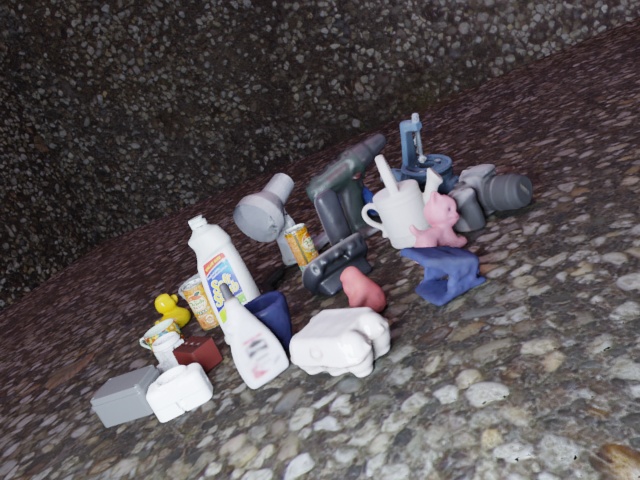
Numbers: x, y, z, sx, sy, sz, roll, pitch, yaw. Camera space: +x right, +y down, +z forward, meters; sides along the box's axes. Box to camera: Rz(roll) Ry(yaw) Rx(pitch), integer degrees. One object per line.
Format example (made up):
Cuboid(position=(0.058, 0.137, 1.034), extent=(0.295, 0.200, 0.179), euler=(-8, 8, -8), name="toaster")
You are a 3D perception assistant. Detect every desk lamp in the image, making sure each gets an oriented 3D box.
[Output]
Cuboid(position=(-0.093, -0.045, 1.409), extent=(0.117, 0.214, 0.204), euler=(-12, 20, 39), name="desk lamp")

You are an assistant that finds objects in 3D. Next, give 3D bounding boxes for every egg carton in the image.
Cuboid(position=(0.027, 0.151, 0.840), extent=(0.149, 0.069, 0.107), euler=(-11, 21, 43), name="egg carton")

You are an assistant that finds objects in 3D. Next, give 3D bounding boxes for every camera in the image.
Cuboid(position=(0.329, -0.093, 1.117), extent=(0.143, 0.101, 0.136), euler=(-35, 18, -31), name="camera")

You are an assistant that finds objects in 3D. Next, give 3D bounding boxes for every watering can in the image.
Cuboid(position=(0.168, -0.092, 1.189), extent=(0.173, 0.194, 0.100), euler=(-27, 16, -7), name="watering can")

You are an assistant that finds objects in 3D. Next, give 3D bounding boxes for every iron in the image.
Cuboid(position=(0.080, -0.122, 1.531), extent=(0.118, 0.141, 0.258), euler=(-26, 15, -2), name="iron")

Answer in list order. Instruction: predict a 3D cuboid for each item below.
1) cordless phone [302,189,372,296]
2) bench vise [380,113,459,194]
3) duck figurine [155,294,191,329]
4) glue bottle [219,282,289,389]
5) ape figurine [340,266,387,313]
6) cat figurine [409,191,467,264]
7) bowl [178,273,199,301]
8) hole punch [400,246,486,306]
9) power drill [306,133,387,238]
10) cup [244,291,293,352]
Cuboid(position=(0.010, 0.004, 1.135), extent=(0.148, 0.185, 0.094), euler=(-33, 17, -26), name="cordless phone")
Cuboid(position=(0.215, -0.184, 1.374), extent=(0.206, 0.220, 0.122), euler=(-16, 18, 31), name="bench vise")
Cuboid(position=(-0.360, 0.171, 1.352), extent=(0.077, 0.086, 0.105), euler=(-17, 17, 27), name="duck figurine")
Cuboid(position=(-0.115, 0.143, 0.893), extent=(0.078, 0.173, 0.037), euler=(-32, 17, -24), name="glue bottle")
Cuboid(position=(0.064, 0.085, 0.958), extent=(0.076, 0.092, 0.078), euler=(-16, 18, 29), name="ape figurine")
Cuboid(position=(0.214, -0.032, 1.063), extent=(0.128, 0.118, 0.067), euler=(-33, 17, -27), name="cat figurine")
Cuboid(position=(-0.252, 0.115, 1.391), extent=(0.167, 0.075, 0.167), euler=(-23, 15, 7), name="bowl")
Cuboid(position=(0.194, 0.038, 0.913), extent=(0.101, 0.091, 0.108), euler=(-28, 15, -9), name="hole punch")
Cuboid(position=(0.092, -0.118, 1.371), extent=(0.230, 0.209, 0.075), euler=(-27, 16, -8), name="power drill")
Cuboid(position=(-0.090, 0.154, 0.966), extent=(0.091, 0.095, 0.118), euler=(-14, 19, 35), name="cup")
